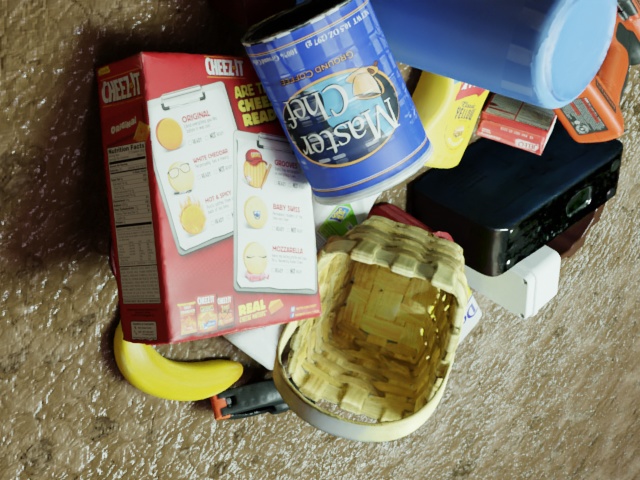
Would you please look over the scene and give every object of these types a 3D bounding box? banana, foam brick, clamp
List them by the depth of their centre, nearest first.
[{"bbox_3d":[-0.055,-0.213,0.816,0.051,0.053,0.078,-32,140,-26],"label":"foam brick"},{"bbox_3d":[-0.139,0.120,1.012,0.069,0.037,0.197,-51,144,-3],"label":"banana"},{"bbox_3d":[-0.044,0.168,1.139,0.171,0.039,0.120,-5,154,-28],"label":"clamp"}]

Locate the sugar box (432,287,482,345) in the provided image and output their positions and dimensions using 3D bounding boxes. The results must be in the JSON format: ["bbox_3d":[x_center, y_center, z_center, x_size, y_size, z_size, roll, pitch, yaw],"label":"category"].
[{"bbox_3d":[0.135,0.077,1.277,0.093,0.048,0.176,-48,143,-8],"label":"sugar box"}]

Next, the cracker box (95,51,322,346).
[{"bbox_3d":[-0.085,-0.034,0.840,0.163,0.072,0.214,-7,91,-46],"label":"cracker box"}]

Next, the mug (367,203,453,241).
[{"bbox_3d":[0.089,0.015,1.142,0.117,0.082,0.093,12,110,-52],"label":"mug"}]

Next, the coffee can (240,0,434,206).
[{"bbox_3d":[0.015,-0.112,0.823,0.102,0.103,0.140,-34,111,-24],"label":"coffee can"}]

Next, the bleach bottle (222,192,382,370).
[{"bbox_3d":[-0.007,0.001,1.042,0.251,0.068,0.102,-52,147,-6],"label":"bleach bottle"}]

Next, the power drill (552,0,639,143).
[{"bbox_3d":[0.281,-0.208,1.084,0.184,0.057,0.187,45,57,-30],"label":"power drill"}]

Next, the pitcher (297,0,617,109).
[{"bbox_3d":[0.112,-0.192,0.859,0.149,0.243,0.145,-41,141,-28],"label":"pitcher"}]

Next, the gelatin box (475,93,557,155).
[{"bbox_3d":[0.211,-0.126,1.142,0.089,0.073,0.030,-52,158,-59],"label":"gelatin box"}]

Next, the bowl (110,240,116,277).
[{"bbox_3d":[-0.102,-0.003,0.937,0.161,0.055,0.162,-29,138,-30],"label":"bowl"}]

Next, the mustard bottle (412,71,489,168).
[{"bbox_3d":[0.141,-0.168,1.068,0.096,0.058,0.192,-2,120,-50],"label":"mustard bottle"}]
